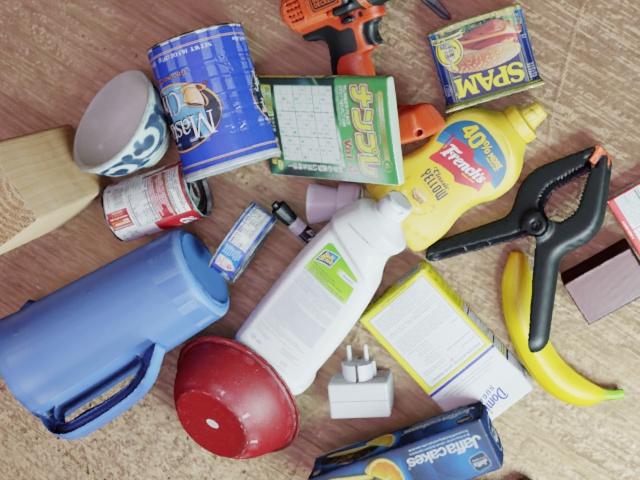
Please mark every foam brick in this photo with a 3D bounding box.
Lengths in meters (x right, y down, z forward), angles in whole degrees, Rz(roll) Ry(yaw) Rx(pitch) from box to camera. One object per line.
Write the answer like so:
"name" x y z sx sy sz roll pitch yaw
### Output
"foam brick" 0.294 0.043 1.094 0.078 0.053 0.051 -31 95 16

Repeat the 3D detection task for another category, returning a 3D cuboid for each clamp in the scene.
"clamp" 0.215 -0.013 1.092 0.165 0.036 0.210 36 96 29

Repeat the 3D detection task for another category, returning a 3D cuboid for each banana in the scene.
"banana" 0.239 0.106 1.130 0.069 0.037 0.198 -37 96 -7

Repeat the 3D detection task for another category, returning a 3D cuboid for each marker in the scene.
"marker" -0.008 0.001 1.145 0.020 0.020 0.121 -41 108 16

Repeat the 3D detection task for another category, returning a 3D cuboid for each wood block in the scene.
"wood block" -0.308 -0.052 1.109 0.091 0.206 0.090 -34 94 15

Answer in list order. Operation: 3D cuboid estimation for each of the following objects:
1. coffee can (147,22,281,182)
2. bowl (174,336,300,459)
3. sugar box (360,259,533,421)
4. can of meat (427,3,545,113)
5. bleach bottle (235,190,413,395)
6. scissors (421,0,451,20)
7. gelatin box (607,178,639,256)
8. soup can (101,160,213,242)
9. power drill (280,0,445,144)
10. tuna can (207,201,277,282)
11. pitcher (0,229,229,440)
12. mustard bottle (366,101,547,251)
"coffee can" -0.109 -0.141 1.100 0.103 0.102 0.140 -16 94 14
"bowl" -0.104 0.185 1.165 0.162 0.055 0.162 18 129 23
"sugar box" 0.136 0.116 1.145 0.093 0.048 0.176 -41 96 17
"can of meat" 0.164 -0.182 1.070 0.102 0.057 0.084 -15 96 14
"bleach bottle" 0.016 0.049 1.112 0.102 0.068 0.251 41 120 1
"scissors" 0.042 -0.288 1.091 0.096 0.016 0.202 -30 95 17
"gelatin box" 0.347 -0.033 1.080 0.089 0.030 0.073 -32 93 15
"soup can" -0.177 -0.043 1.158 0.102 0.068 0.068 -17 98 15
"power drill" 0.059 -0.187 1.060 0.185 0.057 0.187 -12 101 42
"tuna can" -0.082 0.002 1.141 0.034 0.086 0.086 35 106 0
"pitcher" -0.221 0.098 1.164 0.243 0.145 0.149 -30 99 12
"mustard bottle" 0.148 -0.078 1.093 0.192 0.058 0.096 -36 86 15
